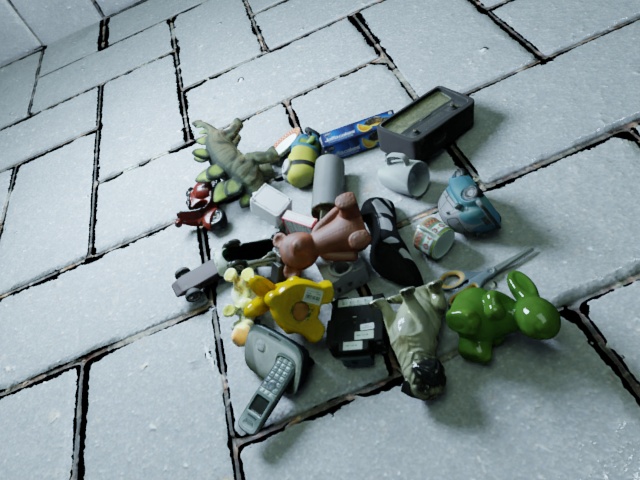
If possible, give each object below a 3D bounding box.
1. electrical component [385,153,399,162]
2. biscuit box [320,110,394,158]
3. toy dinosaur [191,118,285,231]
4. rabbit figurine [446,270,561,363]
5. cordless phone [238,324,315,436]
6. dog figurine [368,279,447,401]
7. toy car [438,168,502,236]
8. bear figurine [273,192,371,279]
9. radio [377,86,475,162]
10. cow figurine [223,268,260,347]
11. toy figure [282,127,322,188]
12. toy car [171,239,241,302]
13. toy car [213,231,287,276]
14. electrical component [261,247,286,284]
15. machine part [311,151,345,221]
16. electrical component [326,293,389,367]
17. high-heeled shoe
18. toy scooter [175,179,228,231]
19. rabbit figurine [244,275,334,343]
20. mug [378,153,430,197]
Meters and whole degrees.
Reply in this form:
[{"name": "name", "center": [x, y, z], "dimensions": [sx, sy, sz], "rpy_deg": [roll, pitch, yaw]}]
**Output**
[{"name": "electrical component", "center": [0.192, -0.204, 1.330], "dimensions": [0.063, 0.021, 0.094], "rpy_deg": [-21, 47, 6]}, {"name": "biscuit box", "center": [0.105, -0.269, 1.396], "dimensions": [0.203, 0.059, 0.063], "rpy_deg": [-18, 47, 8]}, {"name": "toy dinosaur", "center": [-0.206, -0.174, 1.387], "dimensions": [0.198, 0.105, 0.472], "rpy_deg": [-34, 63, -27]}, {"name": "rabbit figurine", "center": [0.328, 0.134, 0.920], "dimensions": [0.170, 0.121, 0.159], "rpy_deg": [-4, 27, 39]}, {"name": "cordless phone", "center": [-0.111, 0.264, 1.016], "dimensions": [0.147, 0.088, 0.184], "rpy_deg": [21, 66, 35]}, {"name": "dog figurine", "center": [0.191, 0.179, 0.971], "dimensions": [0.172, 0.121, 0.190], "rpy_deg": [-11, 77, -37]}, {"name": "toy car", "center": [0.298, -0.070, 1.118], "dimensions": [0.103, 0.109, 0.162], "rpy_deg": [-37, 35, 14]}, {"name": "bear figurine", "center": [-0.002, -0.002, 1.079], "dimensions": [0.196, 0.132, 0.120], "rpy_deg": [-17, 75, 3]}, {"name": "radio", "center": [0.263, -0.282, 1.313], "dimensions": [0.229, 0.073, 0.131], "rpy_deg": [-37, 47, -20]}, {"name": "cow figurine", "center": [-0.158, 0.148, 1.139], "dimensions": [0.068, 0.098, 0.167], "rpy_deg": [-7, 68, 11]}, {"name": "toy figure", "center": [-0.039, -0.215, 1.398], "dimensions": [0.089, 0.082, 0.180], "rpy_deg": [1, 49, 28]}, {"name": "toy car", "center": [-0.248, 0.073, 1.256], "dimensions": [0.202, 0.053, 0.089], "rpy_deg": [-32, 57, -10]}, {"name": "toy car", "center": [-0.139, 0.032, 1.212], "dimensions": [0.202, 0.056, 0.074], "rpy_deg": [-11, 52, -21]}, {"name": "electrical component", "center": [-0.087, 0.058, 1.175], "dimensions": [0.078, 0.102, 0.045], "rpy_deg": [-30, 49, -35]}, {"name": "machine part", "center": [0.021, -0.124, 1.296], "dimensions": [0.079, 0.079, 0.243], "rpy_deg": [-9, 48, 15]}, {"name": "electrical component", "center": [0.073, 0.174, 1.030], "dimensions": [0.115, 0.058, 0.134], "rpy_deg": [-8, 49, 19]}, {"name": "high-heeled shoe", "center": [0.166, 0.001, 1.153], "dimensions": [0.145, 0.086, 0.249], "rpy_deg": [-21, 57, -36]}, {"name": "toy scooter", "center": [-0.315, -0.087, 1.406], "dimensions": [0.135, 0.075, 0.184], "rpy_deg": [-16, 50, 3]}, {"name": "rabbit figurine", "center": [-0.068, 0.128, 1.071], "dimensions": [0.162, 0.121, 0.173], "rpy_deg": [7, 2, -13]}, {"name": "mug", "center": [0.182, -0.154, 1.239], "dimensions": [0.107, 0.109, 0.081], "rpy_deg": [14, 61, 47]}]
